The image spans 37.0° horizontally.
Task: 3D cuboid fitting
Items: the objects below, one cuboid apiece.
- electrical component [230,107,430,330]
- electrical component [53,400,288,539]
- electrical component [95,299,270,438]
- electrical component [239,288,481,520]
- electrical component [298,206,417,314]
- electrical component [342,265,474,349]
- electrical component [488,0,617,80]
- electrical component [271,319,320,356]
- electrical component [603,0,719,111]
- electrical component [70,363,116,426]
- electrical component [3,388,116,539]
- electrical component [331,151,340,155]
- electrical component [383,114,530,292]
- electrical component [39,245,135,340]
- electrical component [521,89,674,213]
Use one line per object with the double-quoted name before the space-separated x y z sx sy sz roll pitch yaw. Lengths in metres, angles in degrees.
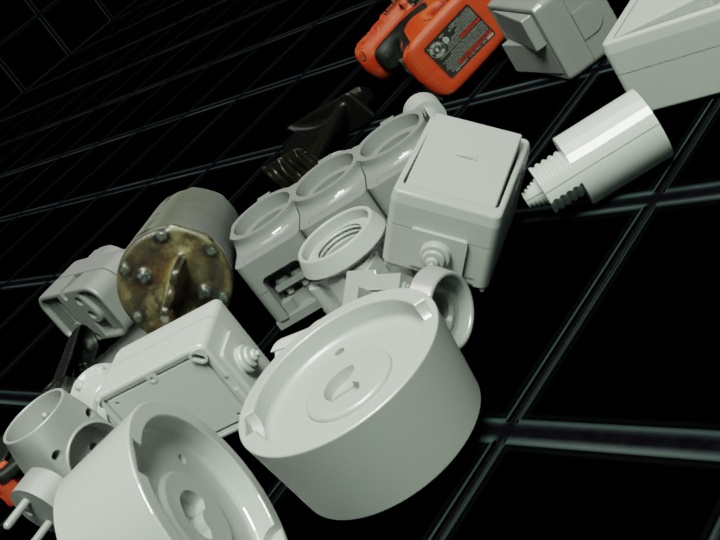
"electrical component" -0.007 -0.039 0.715 0.150 0.061 0.089 -30 24 12
"electrical component" -0.086 0.119 0.473 0.060 0.108 0.108 -38 23 11
"electrical component" -0.098 0.063 0.644 0.096 0.061 0.061 -27 25 20
"electrical component" 0.005 0.066 0.501 0.108 0.060 0.108 -29 24 14
"electrical component" 0.000 0.000 0.638 0.058 0.057 0.078 -18 29 36
"electrical component" 0.026 0.022 0.565 0.055 0.066 0.048 -3 73 39
"electrical component" 0.137 -0.181 0.787 0.061 0.061 0.096 -37 23 -4
"electrical component" -0.023 0.049 0.600 0.046 0.040 0.040 -21 27 44
"electrical component" 0.190 -0.139 0.637 0.096 0.061 0.061 -11 34 45
"electrical component" -0.157 0.089 0.702 0.062 0.048 0.048 10 50 50
"electrical component" -0.172 0.122 0.614 0.044 0.077 0.079 -15 31 41
"electrical component" -0.013 -0.068 0.801 0.043 0.043 0.062 -40 22 -10
"electrical component" 0.053 -0.038 0.601 0.062 0.061 0.096 16 42 10
"electrical component" -0.214 0.019 0.897 0.095 0.053 0.059 -10 34 45
"electrical component" 0.127 -0.060 0.596 0.081 0.043 0.043 -32 23 9
